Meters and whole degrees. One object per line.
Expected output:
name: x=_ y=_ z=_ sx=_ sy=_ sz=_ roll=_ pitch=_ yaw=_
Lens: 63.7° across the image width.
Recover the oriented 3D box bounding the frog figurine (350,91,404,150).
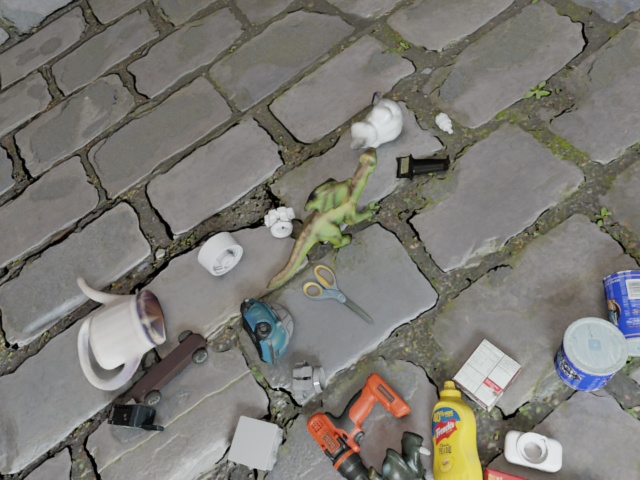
frog figurine: x=0.150 y=-0.295 z=1.355 sx=0.123 sy=0.134 sz=0.163 roll=29 pitch=50 yaw=0

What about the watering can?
watering can: x=-0.505 y=0.193 z=1.285 sx=0.224 sy=0.102 sz=0.355 roll=-26 pitch=57 yaw=0

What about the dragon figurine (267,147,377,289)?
dragon figurine: x=0.004 y=-0.061 z=1.211 sx=0.123 sy=0.238 sz=0.414 roll=38 pitch=75 yaw=25
